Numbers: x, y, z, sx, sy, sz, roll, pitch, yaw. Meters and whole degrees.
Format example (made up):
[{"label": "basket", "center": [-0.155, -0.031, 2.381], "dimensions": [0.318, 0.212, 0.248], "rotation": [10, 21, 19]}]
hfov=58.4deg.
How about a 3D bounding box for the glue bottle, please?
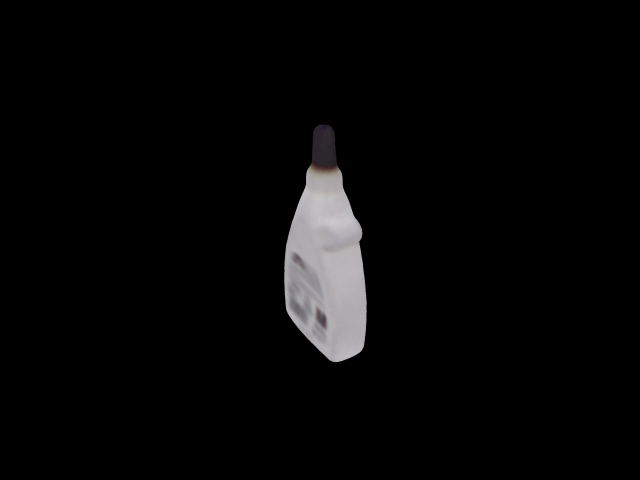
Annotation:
[{"label": "glue bottle", "center": [0.004, 0.001, 0.400], "dimensions": [0.037, 0.173, 0.078], "rotation": [-21, 40, -26]}]
